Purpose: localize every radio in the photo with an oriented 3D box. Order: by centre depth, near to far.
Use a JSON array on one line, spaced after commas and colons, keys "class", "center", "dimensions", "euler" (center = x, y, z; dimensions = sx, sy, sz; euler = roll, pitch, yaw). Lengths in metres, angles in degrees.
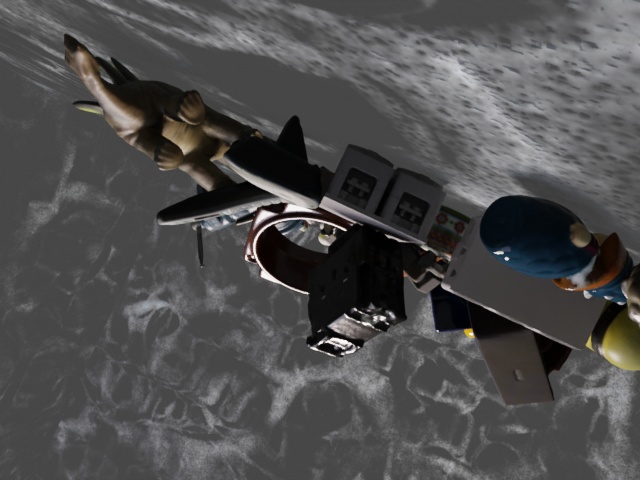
[{"class": "radio", "center": [0.257, 0.123, 0.734], "dimensions": [0.073, 0.131, 0.229], "euler": [-14, 138, 19]}]

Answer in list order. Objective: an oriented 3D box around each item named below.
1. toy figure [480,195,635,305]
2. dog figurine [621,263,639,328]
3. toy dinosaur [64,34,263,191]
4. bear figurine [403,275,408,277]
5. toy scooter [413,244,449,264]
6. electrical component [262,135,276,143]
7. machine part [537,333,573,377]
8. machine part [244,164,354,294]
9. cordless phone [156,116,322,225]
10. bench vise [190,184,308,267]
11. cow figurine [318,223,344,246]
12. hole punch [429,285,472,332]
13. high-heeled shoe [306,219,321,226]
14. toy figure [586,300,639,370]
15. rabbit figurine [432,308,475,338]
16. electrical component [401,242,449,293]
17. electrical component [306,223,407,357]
[{"class": "toy figure", "center": [0.193, 0.010, 0.412], "dimensions": [0.154, 0.057, 0.064], "euler": [19, -172, -26]}, {"class": "dog figurine", "center": [0.278, 0.061, 0.389], "dimensions": [0.190, 0.121, 0.172], "euler": [39, 175, -7]}, {"class": "toy dinosaur", "center": [-0.176, -0.140, 0.688], "dimensions": [0.199, 0.105, 0.471], "euler": [34, 180, 17]}, {"class": "bear figurine", "center": [0.076, -0.008, 1.011], "dimensions": [0.195, 0.132, 0.120], "euler": [20, 157, -40]}, {"class": "toy scooter", "center": [0.160, 0.007, 0.871], "dimensions": [0.135, 0.075, 0.184], "euler": [26, -177, -21]}, {"class": "electrical component", "center": [-0.057, -0.123, 0.758], "dimensions": [0.063, 0.021, 0.094], "euler": [25, 179, 7]}, {"class": "machine part", "center": [0.385, 0.161, 0.944], "dimensions": [0.179, 0.179, 0.056], "euler": [25, -177, -35]}, {"class": "machine part", "center": [-0.002, -0.002, 0.787], "dimensions": [0.201, 0.087, 0.201], "euler": [19, 142, -7]}, {"class": "cordless phone", "center": [-0.093, -0.053, 0.562], "dimensions": [0.184, 0.088, 0.146], "euler": [-17, -179, -1]}, {"class": "bench vise", "center": [-0.100, -0.047, 0.942], "dimensions": [0.129, 0.224, 0.240], "euler": [64, -165, 24]}, {"class": "cow figurine", "center": [0.046, 0.001, 0.906], "dimensions": [0.167, 0.068, 0.098], "euler": [55, 173, -24]}, {"class": "hole punch", "center": [0.237, 0.094, 0.885], "dimensions": [0.116, 0.142, 0.092], "euler": [-13, 165, 24]}, {"class": "high-heeled shoe", "center": [0.017, -0.080, 1.116], "dimensions": [0.248, 0.086, 0.145], "euler": [49, -164, -41]}, {"class": "toy figure", "center": [0.325, 0.091, 0.636], "dimensions": [0.082, 0.089, 0.180], "euler": [19, 180, -24]}, {"class": "rabbit figurine", "center": [0.301, 0.099, 0.990], "dimensions": [0.173, 0.162, 0.122], "euler": [8, 168, -2]}, {"class": "electrical component", "center": [0.130, 0.033, 0.663], "dimensions": [0.078, 0.045, 0.102], "euler": [59, -166, 28]}, {"class": "electrical component", "center": [0.038, 0.050, 0.607], "dimensions": [0.058, 0.115, 0.134], "euler": [27, -138, -27]}]
